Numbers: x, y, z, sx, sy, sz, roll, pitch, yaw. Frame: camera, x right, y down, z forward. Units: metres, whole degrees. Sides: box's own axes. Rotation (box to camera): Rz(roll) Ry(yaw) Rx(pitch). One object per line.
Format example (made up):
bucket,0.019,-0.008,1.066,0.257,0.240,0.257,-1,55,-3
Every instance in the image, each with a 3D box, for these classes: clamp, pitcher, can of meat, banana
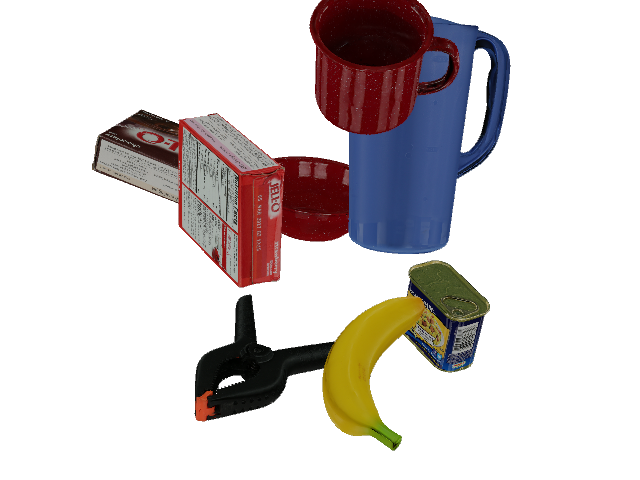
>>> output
clamp,-0.056,0.129,1.116,0.165,0.036,0.209,15,29,19
pitcher,0.100,-0.113,1.122,0.149,0.243,0.144,11,15,33
can of meat,0.137,0.086,1.198,0.057,0.084,0.102,-14,40,-28
banana,0.040,0.099,0.863,0.069,0.037,0.197,20,33,0

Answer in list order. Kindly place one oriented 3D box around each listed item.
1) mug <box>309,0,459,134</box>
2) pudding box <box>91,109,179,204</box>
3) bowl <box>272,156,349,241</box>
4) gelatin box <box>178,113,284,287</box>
mug,0.049,-0.137,0.829,0.117,0.093,0.081,0,-35,-2
pudding box,-0.130,-0.071,0.938,0.113,0.039,0.090,20,24,8
bowl,-0.011,-0.043,1.245,0.162,0.055,0.162,6,26,-3
gelatin box,-0.053,-0.025,0.627,0.030,0.073,0.089,-13,32,-28
